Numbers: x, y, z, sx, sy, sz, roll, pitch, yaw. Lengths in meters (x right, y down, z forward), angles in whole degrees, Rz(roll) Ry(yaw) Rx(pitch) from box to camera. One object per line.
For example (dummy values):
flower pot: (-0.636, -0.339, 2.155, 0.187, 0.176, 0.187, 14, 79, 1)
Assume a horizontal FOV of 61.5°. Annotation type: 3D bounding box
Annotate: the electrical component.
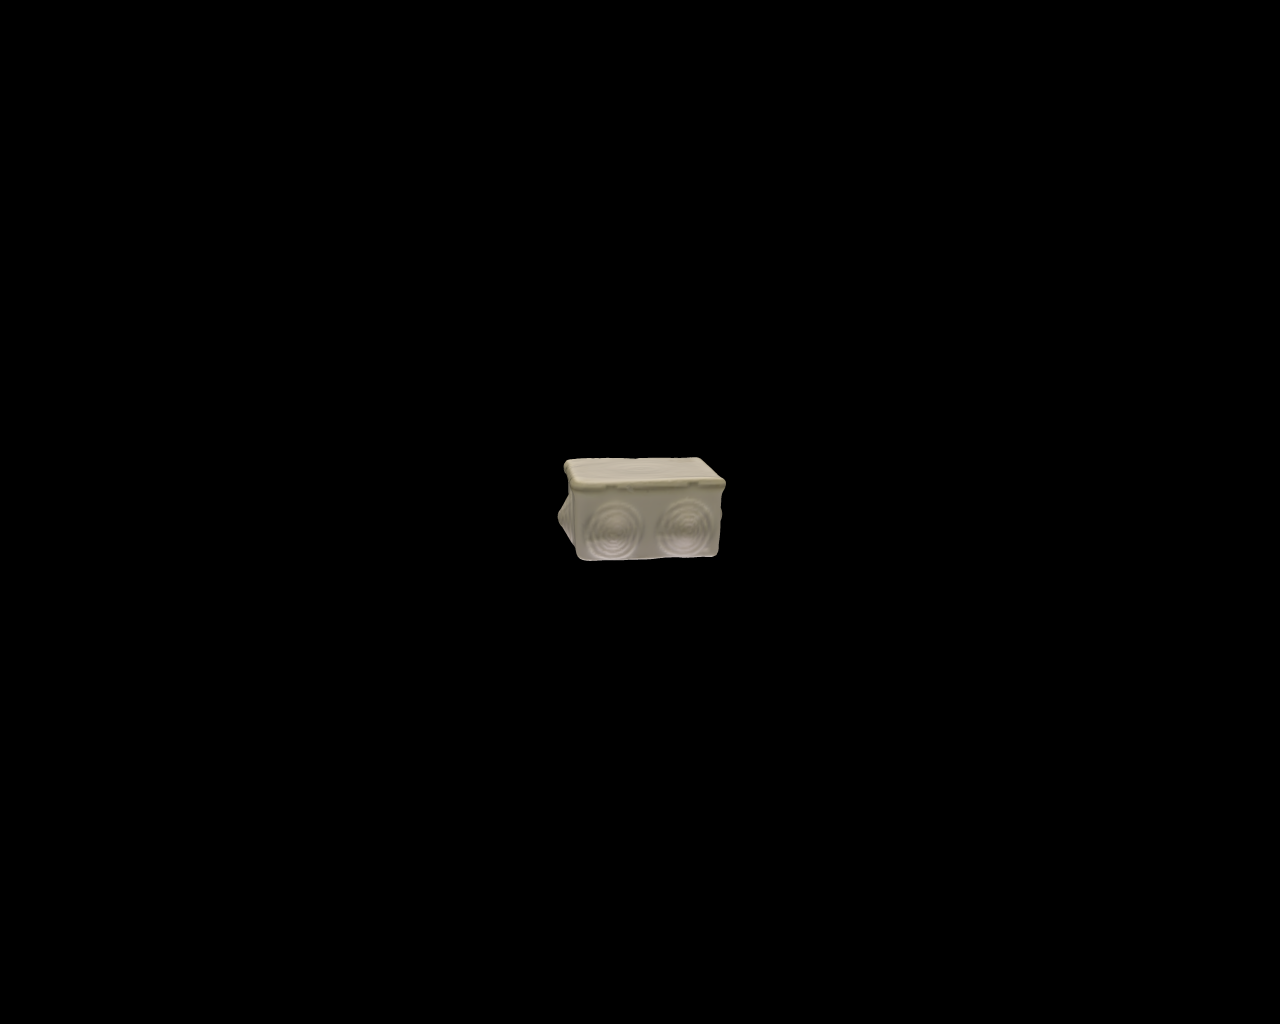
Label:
electrical component: (0.001, -0.003, 0.650, 0.100, 0.048, 0.100, -1, 12, -7)
